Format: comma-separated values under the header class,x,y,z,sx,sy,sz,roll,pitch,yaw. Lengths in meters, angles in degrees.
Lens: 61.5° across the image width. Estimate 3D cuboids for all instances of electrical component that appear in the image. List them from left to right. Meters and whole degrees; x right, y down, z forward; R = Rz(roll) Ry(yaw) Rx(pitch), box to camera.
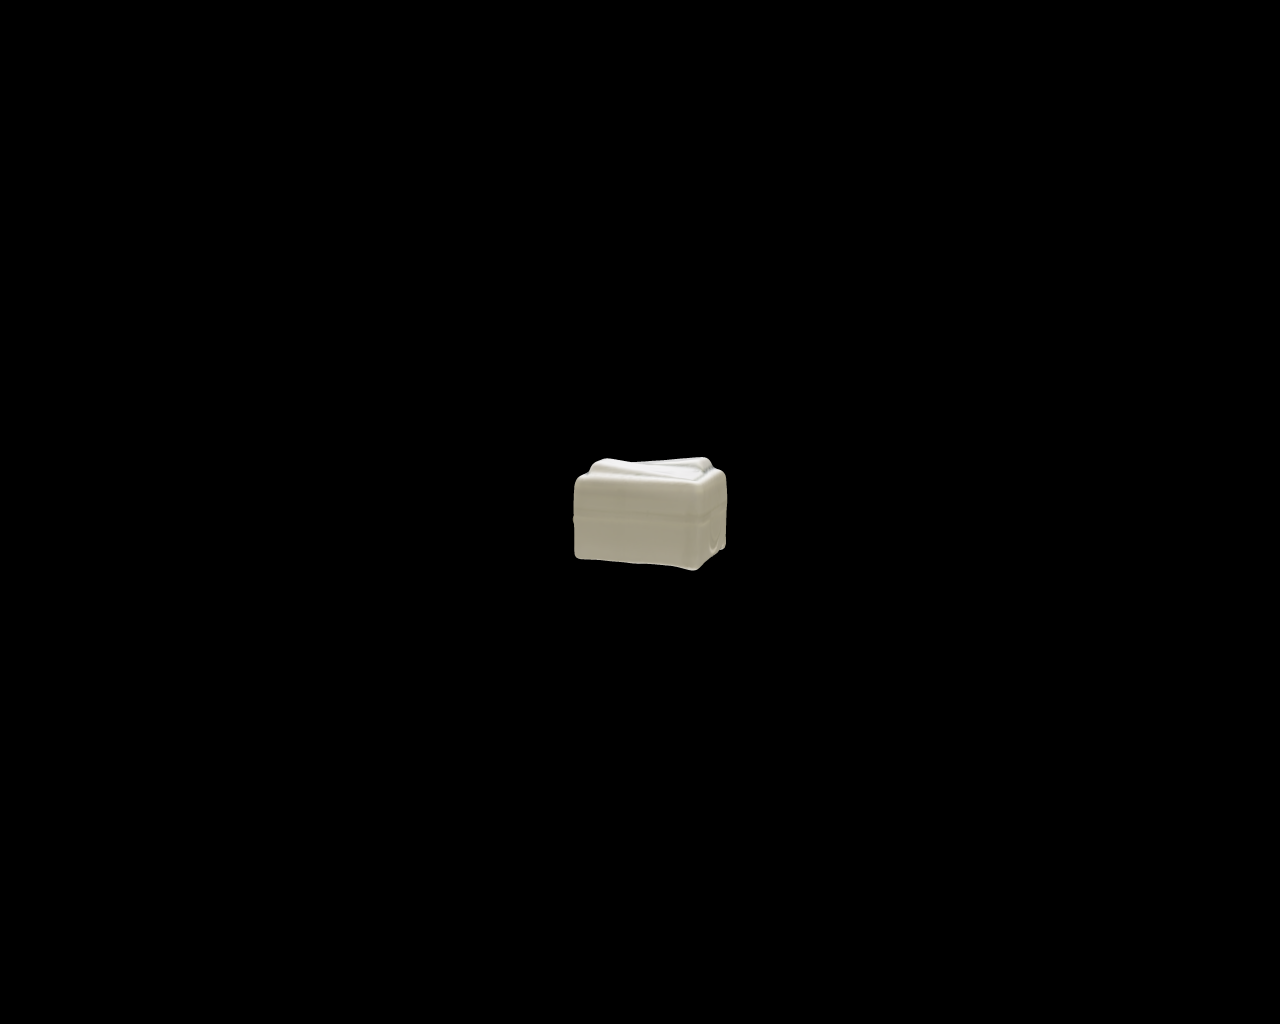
class,x,y,z,sx,sy,sz,roll,pitch,yaw
electrical component,0.001,-0.003,0.650,0.096,0.061,0.062,4,12,20
